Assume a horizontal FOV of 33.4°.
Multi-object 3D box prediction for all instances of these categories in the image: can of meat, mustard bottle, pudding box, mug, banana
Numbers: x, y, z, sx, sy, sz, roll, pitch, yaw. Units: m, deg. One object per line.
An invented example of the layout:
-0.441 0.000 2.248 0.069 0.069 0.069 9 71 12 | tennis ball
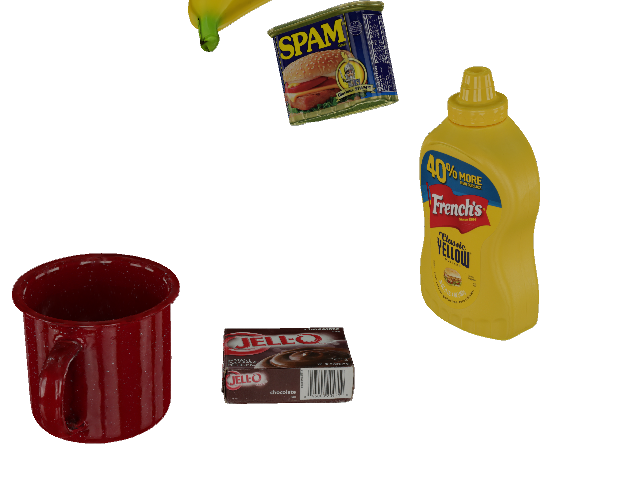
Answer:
0.011 -0.148 0.904 0.102 0.084 0.057 -10 2 36 | can of meat
0.112 -0.029 0.758 0.058 0.192 0.096 -21 32 -30 | mustard bottle
-0.030 0.109 0.942 0.113 0.039 0.090 2 18 -6 | pudding box
-0.129 0.067 0.605 0.093 0.081 0.117 5 23 6 | mug
-0.010 -0.167 0.664 0.197 0.070 0.037 -30 -27 -26 | banana
